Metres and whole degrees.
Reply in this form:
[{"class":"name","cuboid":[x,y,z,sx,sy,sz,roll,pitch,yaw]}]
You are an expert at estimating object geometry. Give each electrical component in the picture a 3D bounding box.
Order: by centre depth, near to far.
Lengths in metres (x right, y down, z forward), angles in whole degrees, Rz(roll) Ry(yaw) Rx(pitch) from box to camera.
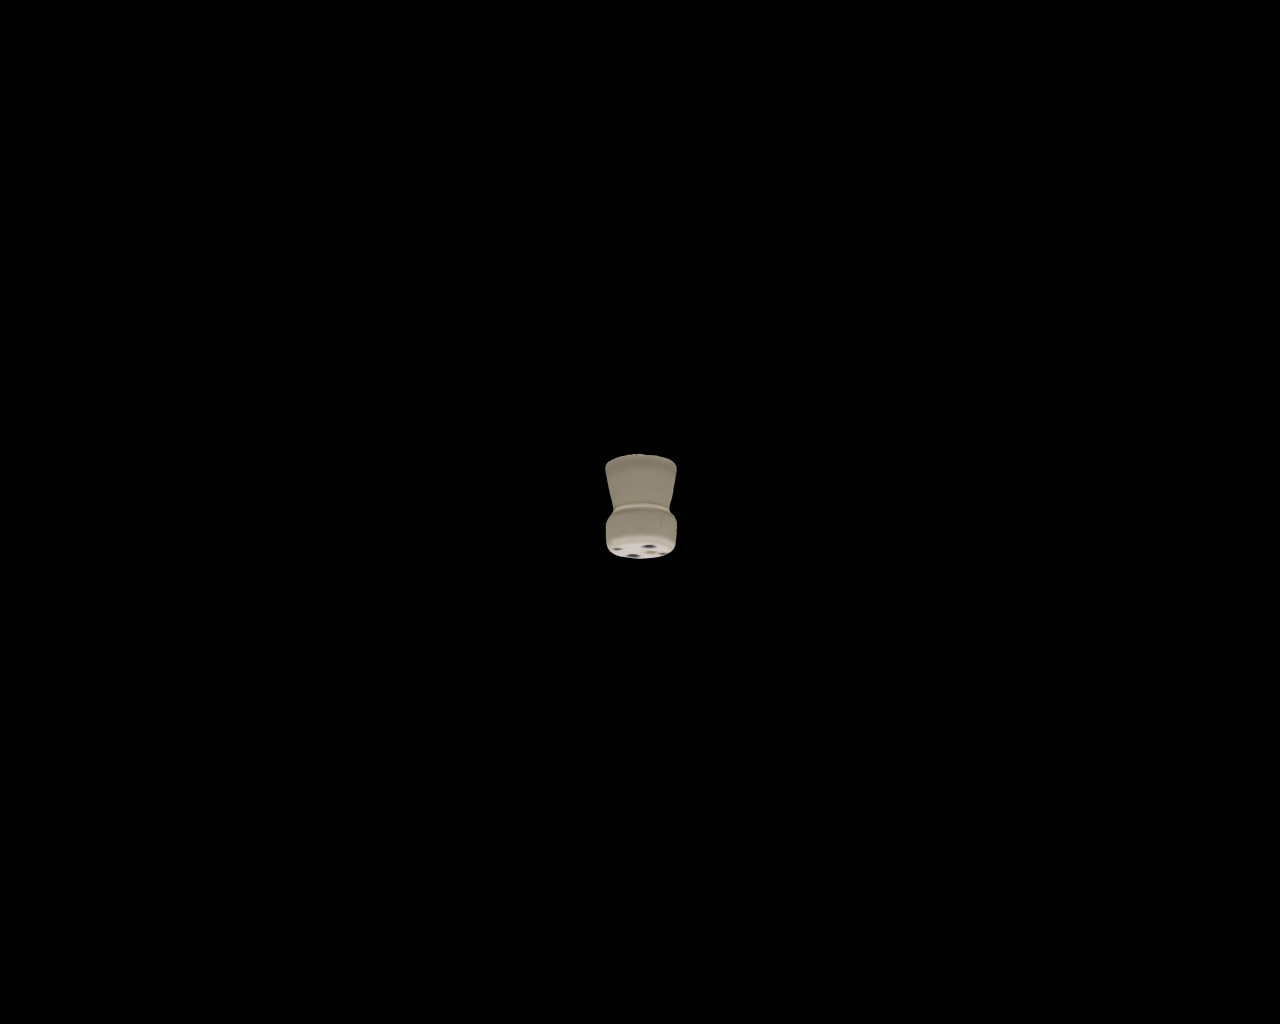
[{"class":"electrical component","cuboid":[0.001,-0.003,0.650,0.045,0.055,0.044,0,-18,0]}]
